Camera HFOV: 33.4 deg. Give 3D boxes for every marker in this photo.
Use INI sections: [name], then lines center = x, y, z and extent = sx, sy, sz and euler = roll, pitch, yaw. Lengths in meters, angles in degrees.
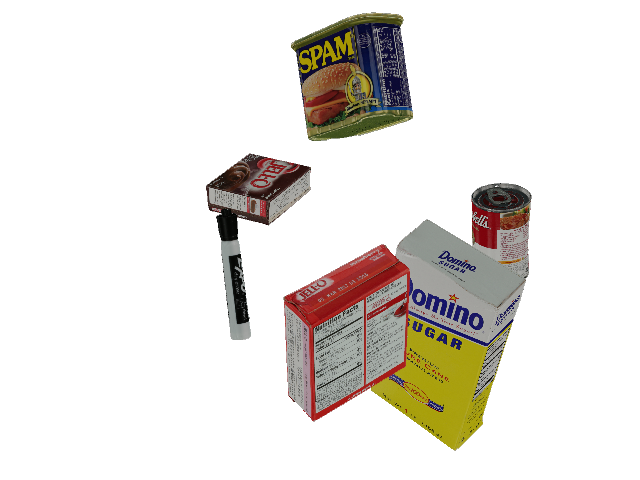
[marker]
center = -0.079, 0.031, 0.975
extent = 0.020, 0.121, 0.020
euler = -6, 10, 1

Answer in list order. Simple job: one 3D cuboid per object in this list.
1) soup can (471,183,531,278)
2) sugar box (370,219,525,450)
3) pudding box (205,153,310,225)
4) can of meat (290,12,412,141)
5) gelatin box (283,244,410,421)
[soup can]
center = 0.211, -0.007, 1.245
extent = 0.068, 0.102, 0.068
euler = -4, 29, 2
[sugar box]
center = 0.094, 0.077, 0.832
extent = 0.093, 0.176, 0.048
euler = 33, 52, 26
[pudding box]
center = -0.076, -0.065, 1.328
extent = 0.090, 0.039, 0.113
euler = 13, 33, 23
[can of meat]
center = 0.027, -0.133, 0.886
extent = 0.057, 0.084, 0.102
euler = -6, -4, -40
[gelatin box]
center = 0.016, 0.054, 0.629
extent = 0.073, 0.089, 0.030
euler = -28, 48, -25
